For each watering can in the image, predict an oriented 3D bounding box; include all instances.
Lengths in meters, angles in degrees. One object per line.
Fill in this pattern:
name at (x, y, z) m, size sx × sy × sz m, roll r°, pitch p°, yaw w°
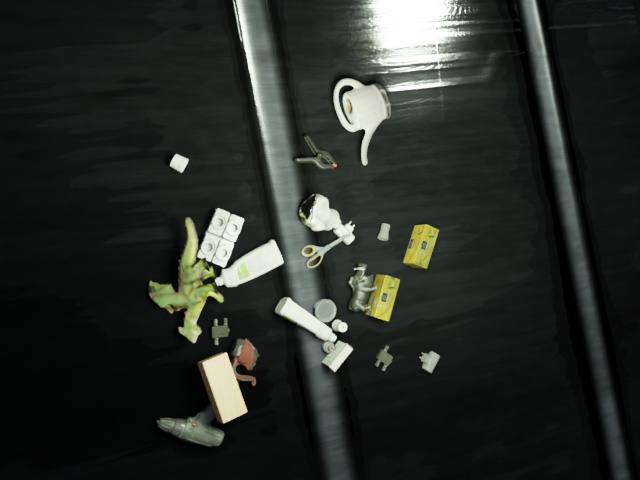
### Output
watering can at (0.184, -0.487, 2.049) m, size 0.226 × 0.347 × 0.103 m, roll -24°, pitch 3°, yaw -19°

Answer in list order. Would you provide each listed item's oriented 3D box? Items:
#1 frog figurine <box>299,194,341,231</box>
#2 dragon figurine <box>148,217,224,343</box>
frog figurine at (0.006, -0.099, 1.968) m, size 0.158 × 0.139 × 0.122 m, roll 20°, pitch -23°, yaw -39°
dragon figurine at (-0.475, 0.150, 1.764) m, size 0.243 × 0.410 × 0.122 m, roll -20°, pitch 2°, yaw 0°
